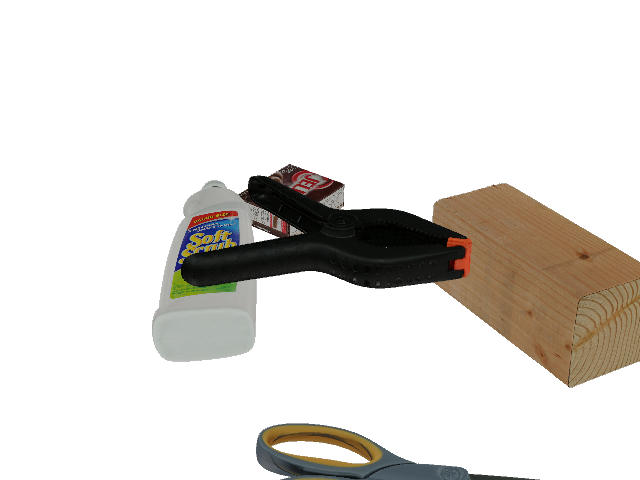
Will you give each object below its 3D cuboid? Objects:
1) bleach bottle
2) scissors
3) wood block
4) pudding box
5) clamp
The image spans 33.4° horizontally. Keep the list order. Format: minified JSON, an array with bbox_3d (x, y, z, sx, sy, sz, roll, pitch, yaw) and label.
[{"bbox_3d":[-0.119,0.018,1.120,0.102,0.068,0.251,-5,37,-2],"label":"bleach bottle"},{"bbox_3d":[0.054,0.134,0.547,0.202,0.016,0.096,10,26,19],"label":"scissors"},{"bbox_3d":[0.195,0.033,0.967,0.090,0.090,0.206,-15,31,-25],"label":"wood block"},{"bbox_3d":[-0.038,-0.049,1.333,0.090,0.039,0.113,21,40,32],"label":"pudding box"},{"bbox_3d":[0.012,-0.005,0.832,0.210,0.036,0.164,4,29,8],"label":"clamp"}]
